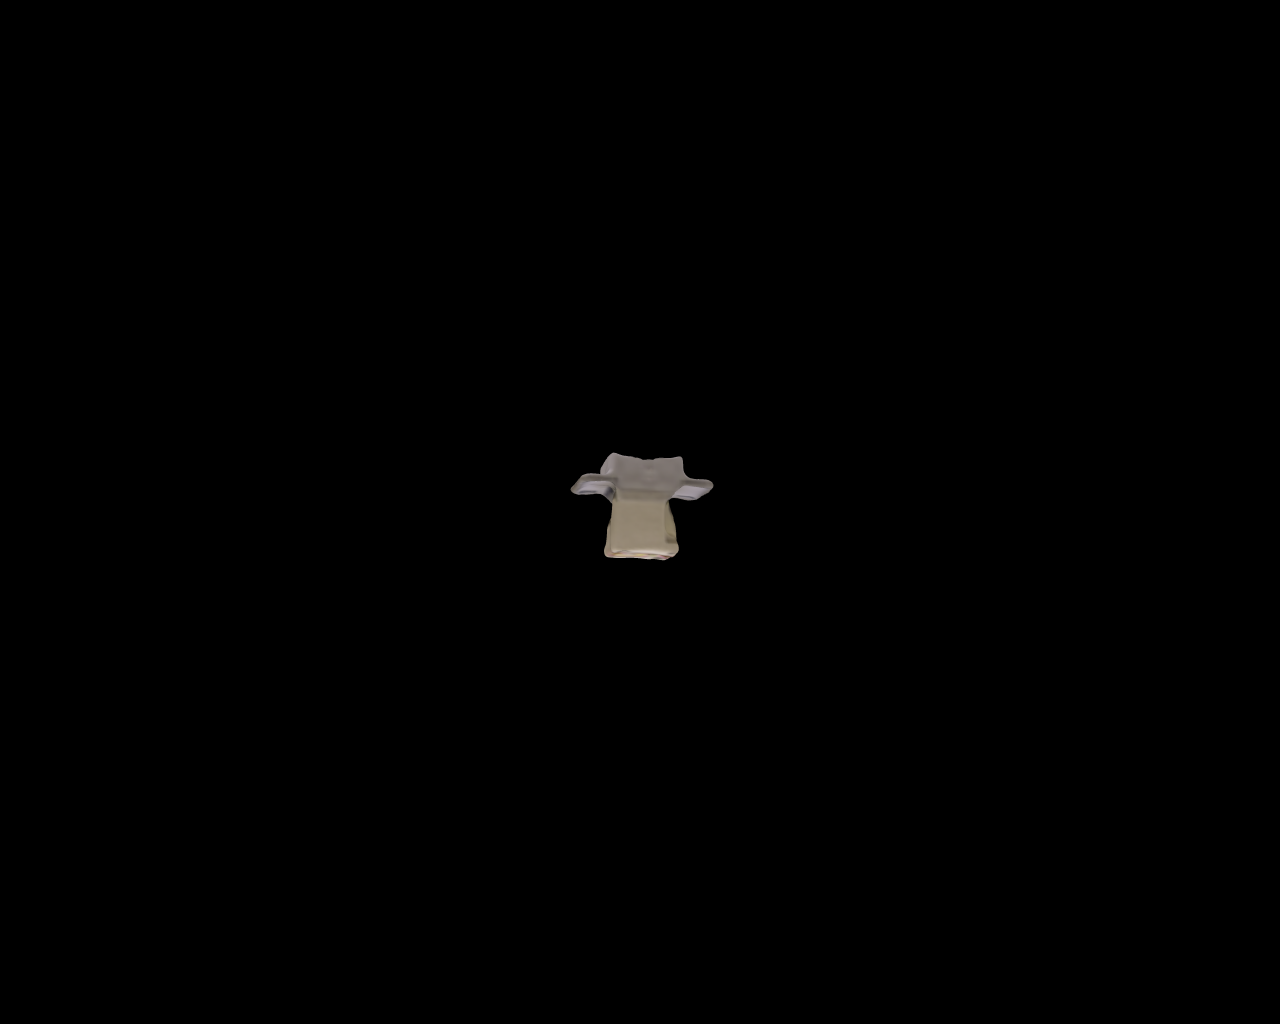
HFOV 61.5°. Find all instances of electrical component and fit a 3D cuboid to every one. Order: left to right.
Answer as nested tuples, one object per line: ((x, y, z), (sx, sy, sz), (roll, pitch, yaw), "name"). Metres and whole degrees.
((0.001, -0.003, 0.650), (0.081, 0.064, 0.042), (2, -11, -12), "electrical component")
